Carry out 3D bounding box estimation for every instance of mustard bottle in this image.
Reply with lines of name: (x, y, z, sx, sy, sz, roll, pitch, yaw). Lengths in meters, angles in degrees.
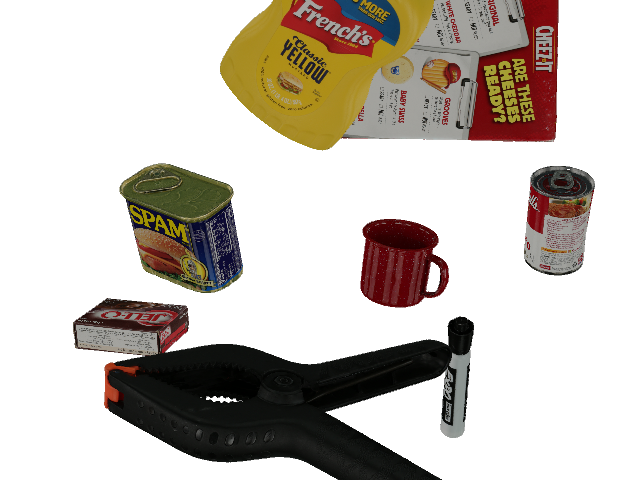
mustard bottle: (0.015, -0.144, 0.664, 0.192, 0.096, 0.058, -49, 3, 45)

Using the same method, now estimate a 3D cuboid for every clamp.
clamp: (-0.016, 0.091, 0.611, 0.210, 0.036, 0.164, 9, 24, 7)

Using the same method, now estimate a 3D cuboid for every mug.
mug: (0.103, 0.033, 1.296, 0.117, 0.081, 0.093, 19, 27, 27)

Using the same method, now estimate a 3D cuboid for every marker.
marker: (0.102, 0.103, 0.798, 0.020, 0.121, 0.020, -1, 41, 1)

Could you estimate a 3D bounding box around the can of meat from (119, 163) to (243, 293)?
can of meat: (-0.118, -0.009, 0.921, 0.102, 0.084, 0.057, 20, 43, 33)

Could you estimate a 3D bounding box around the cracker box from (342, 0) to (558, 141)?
cracker box: (0.081, -0.165, 0.855, 0.214, 0.164, 0.072, 1, 38, 13)

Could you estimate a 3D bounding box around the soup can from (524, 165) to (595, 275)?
soup can: (0.260, -0.022, 1.168, 0.068, 0.102, 0.068, -1, 33, 1)

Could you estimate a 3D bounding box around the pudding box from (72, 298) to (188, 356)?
pudding box: (-0.227, 0.104, 1.283, 0.114, 0.039, 0.090, 2, 15, 15)
